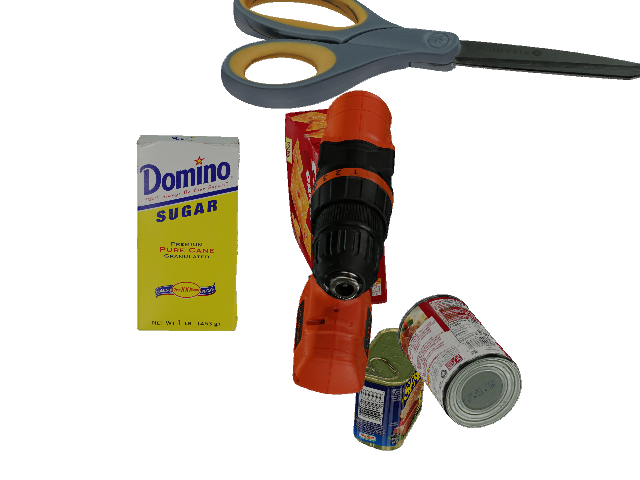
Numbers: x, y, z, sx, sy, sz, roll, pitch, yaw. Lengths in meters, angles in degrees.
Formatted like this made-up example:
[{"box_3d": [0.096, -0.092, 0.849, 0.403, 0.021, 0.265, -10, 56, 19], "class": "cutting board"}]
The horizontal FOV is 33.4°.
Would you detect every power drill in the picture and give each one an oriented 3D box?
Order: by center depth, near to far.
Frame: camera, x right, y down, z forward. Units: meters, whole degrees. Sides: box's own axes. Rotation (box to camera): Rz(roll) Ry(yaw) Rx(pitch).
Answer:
[{"box_3d": [0.016, 0.018, 0.726, 0.057, 0.188, 0.184, 9, 42, 1], "class": "power drill"}]

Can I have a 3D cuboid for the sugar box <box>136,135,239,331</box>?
[{"box_3d": [-0.121, -0.006, 0.976, 0.093, 0.176, 0.048, 0, 14, -5], "class": "sugar box"}]

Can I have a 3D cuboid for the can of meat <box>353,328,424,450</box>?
[{"box_3d": [0.071, 0.150, 1.080, 0.057, 0.084, 0.102, 13, 27, 20], "class": "can of meat"}]

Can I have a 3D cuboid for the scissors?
[{"box_3d": [0.041, -0.080, 0.500, 0.202, 0.016, 0.096, 19, 51, 19], "class": "scissors"}]

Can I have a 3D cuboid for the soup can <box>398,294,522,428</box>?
[{"box_3d": [0.112, 0.096, 0.867, 0.068, 0.068, 0.102, 0, 25, -18], "class": "soup can"}]

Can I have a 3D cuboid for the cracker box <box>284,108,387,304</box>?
[{"box_3d": [0.013, -0.042, 1.166, 0.072, 0.164, 0.214, -7, 20, -8], "class": "cracker box"}]
